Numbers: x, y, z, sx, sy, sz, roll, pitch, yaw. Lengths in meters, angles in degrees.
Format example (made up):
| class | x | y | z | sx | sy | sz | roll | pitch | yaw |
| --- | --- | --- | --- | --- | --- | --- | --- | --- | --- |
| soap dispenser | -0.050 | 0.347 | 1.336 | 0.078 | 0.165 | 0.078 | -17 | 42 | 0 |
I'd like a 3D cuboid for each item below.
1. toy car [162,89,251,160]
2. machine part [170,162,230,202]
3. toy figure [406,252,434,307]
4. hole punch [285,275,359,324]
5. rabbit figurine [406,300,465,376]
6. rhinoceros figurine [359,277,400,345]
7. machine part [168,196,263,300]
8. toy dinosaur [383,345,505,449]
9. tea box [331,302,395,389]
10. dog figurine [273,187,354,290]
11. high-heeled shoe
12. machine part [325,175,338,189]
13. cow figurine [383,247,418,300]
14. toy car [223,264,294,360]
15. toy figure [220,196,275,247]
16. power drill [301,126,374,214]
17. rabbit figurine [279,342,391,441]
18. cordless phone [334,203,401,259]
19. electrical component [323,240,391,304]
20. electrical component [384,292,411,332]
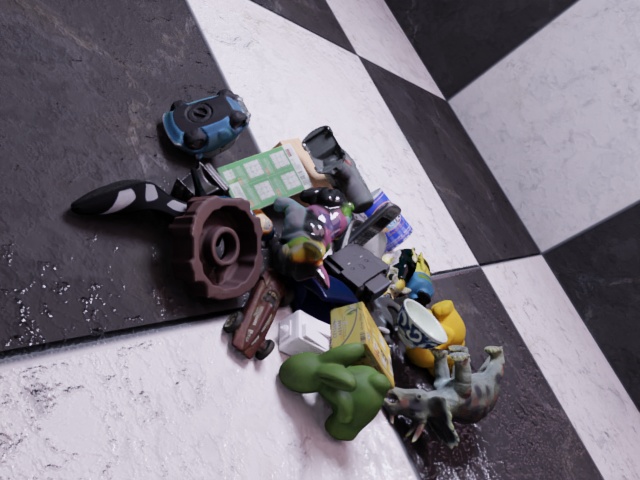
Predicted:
| class | x | y | z | sx | sy | sz | roll | pitch | yaw |
| --- | --- | --- | --- | --- | --- | --- | --- | --- | --- |
| toy car | -0.213 | -0.214 | 1.035 | 0.109 | 0.162 | 0.102 | 60 | -15 | 26 |
| machine part | -0.219 | -0.098 | 0.984 | 0.084 | 0.039 | 0.139 | 58 | 28 | -5 |
| toy figure | 0.253 | 0.109 | 1.400 | 0.180 | 0.082 | 0.089 | -91 | 155 | -55 |
| hole punch | 0.002 | 0.103 | 1.044 | 0.142 | 0.092 | 0.116 | 14 | 44 | -44 |
| rabbit figurine | 0.265 | 0.249 | 1.272 | 0.173 | 0.122 | 0.162 | -28 | 92 | -46 |
| rhinoceros figurine | 0.118 | 0.148 | 1.173 | 0.112 | 0.073 | 0.190 | 25 | 41 | -42 |
| machine part | -0.163 | 0.012 | 0.865 | 0.179 | 0.056 | 0.179 | 0 | 90 | -55 |
| toy dinosaur | 0.312 | 0.325 | 1.148 | 0.404 | 0.131 | 0.192 | 7 | 84 | -42 |
| tea box | 0.081 | 0.207 | 1.010 | 0.098 | 0.068 | 0.169 | -92 | 158 | -47 |
| dog figurine | -0.002 | -0.003 | 1.018 | 0.219 | 0.192 | 0.108 | -120 | -161 | -55 |
| high-heeled shoe | -0.260 | -0.028 | 0.852 | 0.249 | 0.086 | 0.145 | -23 | 110 | -42 |
| machine part | 0.025 | -0.178 | 1.371 | 0.079 | 0.079 | 0.243 | 22 | 42 | -43 |
| cow figurine | 0.197 | 0.087 | 1.324 | 0.068 | 0.098 | 0.167 | 47 | 36 | -20 |
| toy car | -0.099 | 0.117 | 0.921 | 0.089 | 0.053 | 0.202 | 48 | 29 | -17 |
| toy figure | -0.138 | -0.035 | 1.017 | 0.154 | 0.058 | 0.064 | 25 | 79 | -43 |
| power drill | 0.032 | -0.175 | 1.214 | 0.232 | 0.086 | 0.207 | 63 | 6 | 23 |
| rabbit figurine | 0.018 | 0.240 | 0.888 | 0.170 | 0.159 | 0.121 | 26 | 48 | -16 |
| cordless phone | 0.131 | -0.017 | 1.251 | 0.146 | 0.184 | 0.089 | 23 | 38 | -42 |
| electrical component | 0.081 | 0.072 | 1.139 | 0.134 | 0.058 | 0.115 | 38 | 46 | 23 |
| electrical component | 0.180 | 0.167 | 1.240 | 0.045 | 0.078 | 0.102 | 2 | 68 | -70 |
